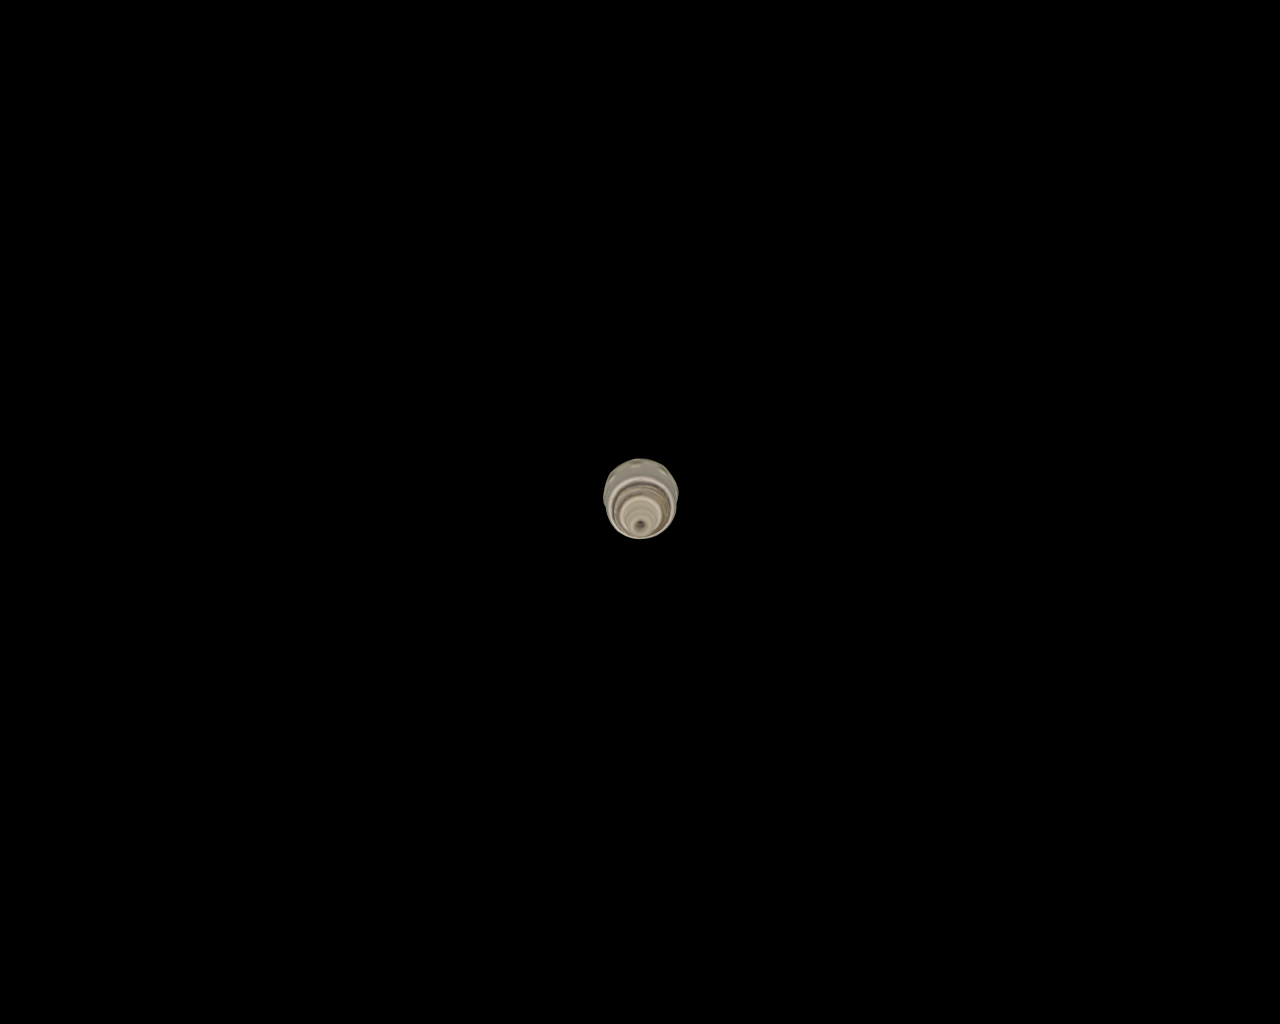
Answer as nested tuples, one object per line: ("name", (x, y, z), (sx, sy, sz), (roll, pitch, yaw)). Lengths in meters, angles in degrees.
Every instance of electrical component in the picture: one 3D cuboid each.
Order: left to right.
("electrical component", (0.001, -0.003, 0.650), (0.048, 0.048, 0.062), (0, 21, 0))
